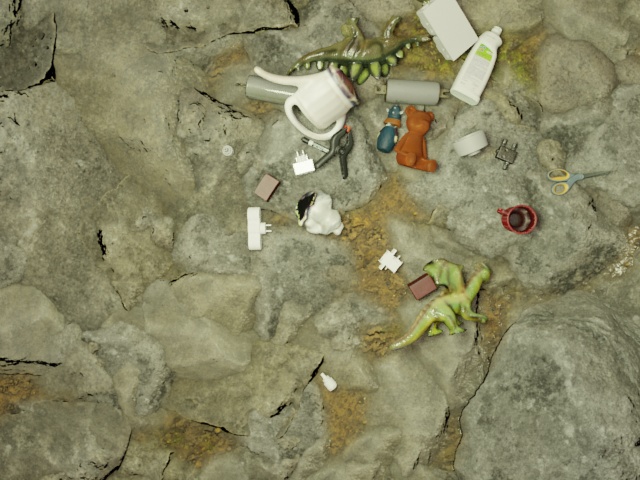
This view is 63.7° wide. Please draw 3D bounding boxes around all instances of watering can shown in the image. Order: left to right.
[{"bbox_3d":[-0.021,-0.450,1.576,0.223,0.106,0.342,-35,129,14],"label":"watering can"}]

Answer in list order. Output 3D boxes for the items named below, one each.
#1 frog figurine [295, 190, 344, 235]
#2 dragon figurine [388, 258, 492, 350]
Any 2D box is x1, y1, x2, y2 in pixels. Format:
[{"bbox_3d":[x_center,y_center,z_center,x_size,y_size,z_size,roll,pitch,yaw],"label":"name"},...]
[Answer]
[{"bbox_3d":[0.005,-0.084,1.663,0.158,0.123,0.138,21,82,-35],"label":"frog figurine"},{"bbox_3d":[0.377,0.178,1.610,0.412,0.122,0.242,-15,92,-17],"label":"dragon figurine"}]
